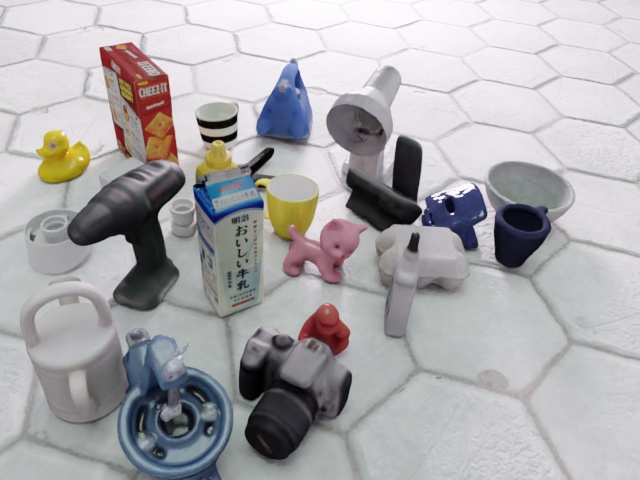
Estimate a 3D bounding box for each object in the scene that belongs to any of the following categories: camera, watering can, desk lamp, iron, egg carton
[{"bbox_3d":[-0.047,0.186,0.707,0.143,0.101,0.137,21,43,17],"label":"camera"},{"bbox_3d":[-0.297,0.118,0.684,0.101,0.194,0.172,-31,52,-34],"label":"watering can"},{"bbox_3d":[0.096,-0.214,1.098,0.117,0.214,0.203,20,43,16],"label":"desk lamp"},{"bbox_3d":[-0.069,-0.327,1.263,0.118,0.141,0.258,7,41,1],"label":"iron"},{"bbox_3d":[0.166,0.028,0.938,0.150,0.069,0.107,3,41,-3],"label":"egg carton"}]

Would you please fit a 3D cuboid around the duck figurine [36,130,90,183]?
[{"bbox_3d":[-0.484,-0.166,1.071,0.077,0.086,0.105,26,45,22],"label":"duck figurine"}]

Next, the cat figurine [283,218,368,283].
[{"bbox_3d":[0.008,0.003,0.911,0.127,0.118,0.067,9,41,3],"label":"cat figurine"}]

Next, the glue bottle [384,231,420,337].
[{"bbox_3d":[0.122,0.057,0.820,0.037,0.173,0.078,9,41,4],"label":"glue bottle"}]

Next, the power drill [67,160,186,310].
[{"bbox_3d":[-0.262,-0.004,0.817,0.075,0.208,0.230,14,41,9],"label":"power drill"}]

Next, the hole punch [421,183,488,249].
[{"bbox_3d":[0.235,-0.044,1.013,0.101,0.091,0.108,2,41,-4],"label":"hole punch"}]

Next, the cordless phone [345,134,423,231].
[{"bbox_3d":[0.119,-0.119,1.014,0.147,0.185,0.094,32,47,27],"label":"cordless phone"}]

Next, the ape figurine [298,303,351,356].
[{"bbox_3d":[0.005,0.125,0.790,0.078,0.092,0.076,-2,41,-9],"label":"ape figurine"}]

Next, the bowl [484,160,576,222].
[{"bbox_3d":[0.386,-0.076,1.081,0.167,0.075,0.167,4,41,-3],"label":"bowl"}]

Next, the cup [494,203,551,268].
[{"bbox_3d":[0.342,-0.006,0.980,0.118,0.095,0.091,-28,51,-33],"label":"cup"}]

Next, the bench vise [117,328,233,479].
[{"bbox_3d":[-0.181,0.164,0.624,0.206,0.220,0.122,32,47,27],"label":"bench vise"}]
